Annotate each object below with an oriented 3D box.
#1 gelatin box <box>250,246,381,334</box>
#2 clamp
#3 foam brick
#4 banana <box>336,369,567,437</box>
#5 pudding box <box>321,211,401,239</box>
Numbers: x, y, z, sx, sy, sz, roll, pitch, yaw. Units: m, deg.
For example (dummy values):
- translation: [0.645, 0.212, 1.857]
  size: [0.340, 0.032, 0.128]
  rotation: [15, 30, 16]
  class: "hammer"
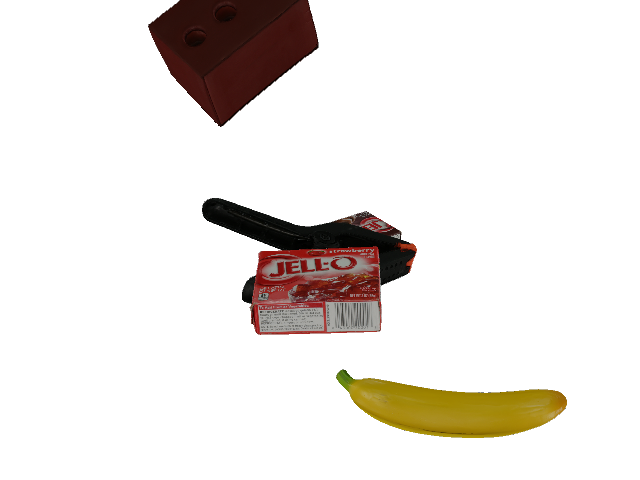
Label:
- translation: [-0.002, 0.034, 0.752]
  size: [0.089, 0.030, 0.073]
  rotation: [-2, 29, 3]
  class: "gelatin box"
- translation: [-0.002, 0.017, 1.018]
  size: [0.209, 0.036, 0.164]
  rotation: [7, 29, -17]
  class: "clamp"
- translation: [-0.049, -0.116, 0.608]
  size: [0.078, 0.053, 0.051]
  rotation: [-41, -23, -9]
  class: "foam brick"
- translation: [0.111, 0.135, 0.887]
  size: [0.198, 0.037, 0.069]
  rotation: [8, 33, 1]
  class: "banana"
- translation: [0.053, -0.001, 1.621]
  size: [0.113, 0.039, 0.090]
  rotation: [-20, 31, -28]
  class: "pudding box"
